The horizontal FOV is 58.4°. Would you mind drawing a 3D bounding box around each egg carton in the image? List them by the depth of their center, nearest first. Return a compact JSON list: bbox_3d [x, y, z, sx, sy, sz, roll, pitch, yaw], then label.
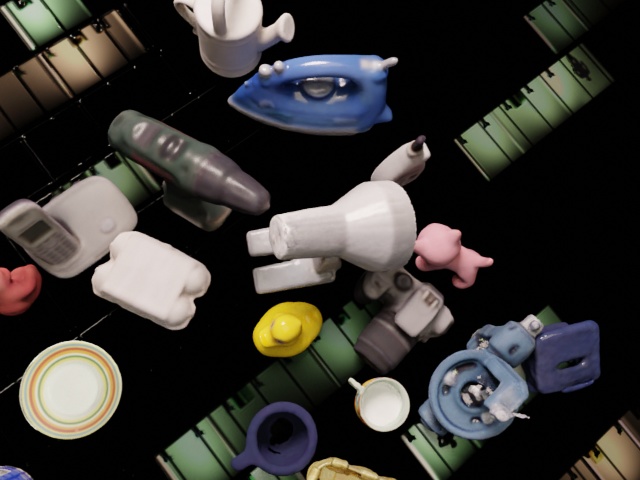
[{"bbox_3d":[-0.235,0.055,0.808,0.150,0.069,0.107,25,76,-1],"label":"egg carton"}]

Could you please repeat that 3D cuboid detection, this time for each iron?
[{"bbox_3d":[-0.011,-0.236,0.861,0.258,0.141,0.118,-3,78,-8],"label":"iron"}]

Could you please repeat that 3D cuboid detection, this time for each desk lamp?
[{"bbox_3d":[0.007,0.003,0.775,0.203,0.213,0.118,-11,79,-9],"label":"desk lamp"}]

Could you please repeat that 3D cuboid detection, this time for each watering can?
[{"bbox_3d":[-0.126,-0.330,0.840,0.173,0.194,0.101,-4,78,-8],"label":"watering can"}]

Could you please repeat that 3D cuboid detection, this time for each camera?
[{"bbox_3d":[0.102,0.113,0.822,0.143,0.100,0.137,42,76,3],"label":"camera"}]

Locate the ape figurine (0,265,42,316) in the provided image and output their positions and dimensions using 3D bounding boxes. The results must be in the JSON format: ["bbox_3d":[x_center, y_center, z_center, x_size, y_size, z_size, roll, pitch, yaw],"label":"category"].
[{"bbox_3d":[-0.424,0.062,0.771,0.078,0.092,0.076,7,77,-5],"label":"ape figurine"}]

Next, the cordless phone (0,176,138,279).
[{"bbox_3d":[-0.331,-0.030,0.754,0.148,0.185,0.094,-44,86,-13],"label":"cordless phone"}]

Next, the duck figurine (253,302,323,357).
[{"bbox_3d":[-0.044,0.124,0.809,0.105,0.086,0.077,-23,82,-11],"label":"duck figurine"}]

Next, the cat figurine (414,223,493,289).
[{"bbox_3d":[0.192,0.017,0.845,0.128,0.117,0.067,22,76,-2],"label":"cat figurine"}]

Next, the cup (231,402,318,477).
[{"bbox_3d":[-0.064,0.270,0.770,0.118,0.095,0.091,-28,82,-12],"label":"cup"}]

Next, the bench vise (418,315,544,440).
[{"bbox_3d":[0.226,0.173,0.763,0.121,0.219,0.207,28,76,0],"label":"bench vise"}]

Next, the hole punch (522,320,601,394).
[{"bbox_3d":[0.360,0.174,0.846,0.109,0.091,0.101,-13,80,-9],"label":"hole punch"}]

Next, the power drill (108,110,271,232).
[{"bbox_3d":[-0.167,-0.081,0.774,0.229,0.208,0.076,30,76,0],"label":"power drill"}]

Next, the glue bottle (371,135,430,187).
[{"bbox_3d":[0.126,-0.116,0.836,0.078,0.173,0.037,-24,82,-11],"label":"glue bottle"}]
